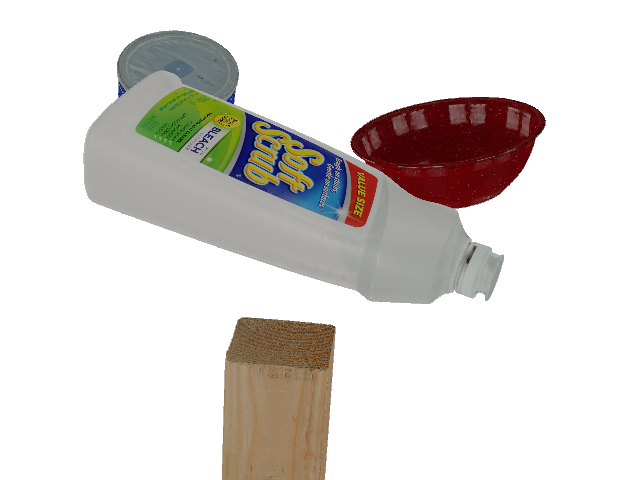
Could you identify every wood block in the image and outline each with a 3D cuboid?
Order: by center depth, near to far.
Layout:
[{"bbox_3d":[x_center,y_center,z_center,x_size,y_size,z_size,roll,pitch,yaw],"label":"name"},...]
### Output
[{"bbox_3d":[-0.039,0.183,0.961,0.090,0.206,0.090,5,22,3],"label":"wood block"}]

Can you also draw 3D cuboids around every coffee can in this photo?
[{"bbox_3d":[-0.130,-0.100,0.952,0.102,0.103,0.140,0,-42,-11],"label":"coffee can"}]

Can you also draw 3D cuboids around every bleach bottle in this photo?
[{"bbox_3d":[-0.011,-0.025,0.639,0.251,0.068,0.102,20,39,16],"label":"bleach bottle"}]

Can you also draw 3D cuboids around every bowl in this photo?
[{"bbox_3d":[0.109,-0.069,0.896,0.162,0.055,0.162,-9,24,4],"label":"bowl"}]
